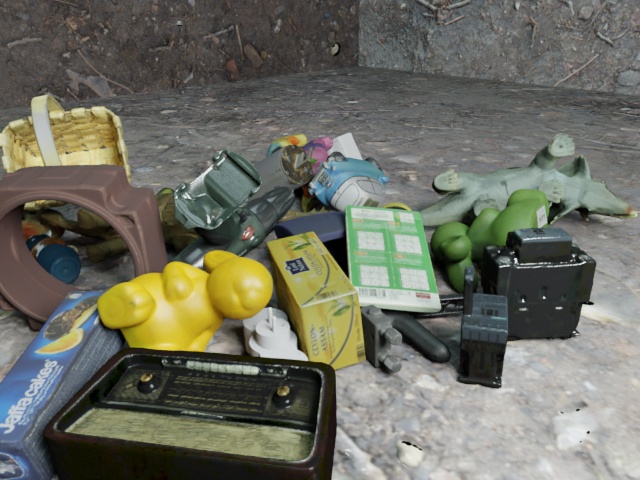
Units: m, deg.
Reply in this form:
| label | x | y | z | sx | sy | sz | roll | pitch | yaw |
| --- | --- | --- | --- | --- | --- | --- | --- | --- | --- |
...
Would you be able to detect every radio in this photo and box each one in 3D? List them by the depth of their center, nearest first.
| label | x | y | z | sx | sy | sz | roll | pitch | yaw |
| --- | --- | --- | --- | --- | --- | --- | --- | --- | --- |
| radio | -0.099 | 0.163 | 0.471 | 0.230 | 0.073 | 0.131 | 4 | 25 | 10 |

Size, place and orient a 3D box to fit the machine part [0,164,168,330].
| label | x | y | z | sx | sy | sz | roll | pitch | yaw |
| --- | --- | --- | --- | --- | --- | --- | --- | --- | --- |
| machine part | -0.302 | 0.013 | 0.665 | 0.201 | 0.201 | 0.087 | -1 | 28 | 0 |

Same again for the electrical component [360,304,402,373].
| label | x | y | z | sx | sy | sz | roll | pitch | yaw |
| --- | --- | --- | --- | --- | --- | --- | --- | --- | --- |
| electrical component | 0.061 | 0.105 | 0.602 | 0.021 | 0.063 | 0.094 | -13 | 25 | -21 |

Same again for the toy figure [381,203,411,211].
| label | x | y | z | sx | sy | sz | roll | pitch | yaw |
| --- | --- | --- | --- | --- | --- | --- | --- | --- | --- |
| toy figure | 0.109 | 0.007 | 0.788 | 0.082 | 0.089 | 0.180 | 12 | 24 | 9 |

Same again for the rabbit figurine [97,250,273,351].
| label | x | y | z | sx | sy | sz | roll | pitch | yaw |
| --- | --- | --- | --- | --- | --- | --- | --- | --- | --- |
| rabbit figurine | -0.124 | 0.072 | 0.597 | 0.173 | 0.121 | 0.162 | -23 | 4 | 17 |

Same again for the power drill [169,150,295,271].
| label | x | y | z | sx | sy | sz | roll | pitch | yaw |
| --- | --- | --- | --- | --- | --- | --- | --- | --- | --- |
| power drill | -0.120 | -0.037 | 0.740 | 0.086 | 0.207 | 0.232 | 44 | 72 | 8 |

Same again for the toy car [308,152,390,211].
| label | x | y | z | sx | sy | sz | roll | pitch | yaw |
| --- | --- | --- | --- | --- | --- | --- | --- | --- | --- |
| toy car | 0.063 | -0.085 | 0.944 | 0.161 | 0.109 | 0.103 | 10 | 34 | -50 |

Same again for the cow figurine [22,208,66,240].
| label | x | y | z | sx | sy | sz | roll | pitch | yaw |
| --- | --- | --- | --- | --- | --- | --- | --- | --- | --- |
| cow figurine | -0.535 | -0.030 | 0.920 | 0.195 | 0.085 | 0.127 | 2 | 18 | 2 |

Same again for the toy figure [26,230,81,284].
| label | x | y | z | sx | sy | sz | roll | pitch | yaw |
| --- | --- | --- | --- | --- | --- | --- | --- | --- | --- |
| toy figure | -0.411 | 0.028 | 0.817 | 0.064 | 0.057 | 0.155 | -13 | 21 | -38 |

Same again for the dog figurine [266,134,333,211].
| label | x | y | z | sx | sy | sz | roll | pitch | yaw |
| --- | --- | --- | --- | --- | --- | --- | --- | --- | --- |
| dog figurine | -0.038 | -0.139 | 1.110 | 0.192 | 0.108 | 0.219 | 3 | 27 | 8 |

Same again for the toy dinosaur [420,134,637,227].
| label | x | y | z | sx | sy | sz | roll | pitch | yaw |
| --- | --- | --- | --- | --- | --- | --- | --- | --- | --- |
| toy dinosaur | 0.310 | -0.072 | 0.923 | 0.405 | 0.131 | 0.192 | -8 | -16 | 13 |

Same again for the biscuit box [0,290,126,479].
| label | x | y | z | sx | sy | sz | roll | pitch | yaw |
| --- | --- | --- | --- | --- | --- | --- | --- | --- | --- |
| biscuit box | -0.257 | 0.133 | 0.529 | 0.059 | 0.062 | 0.203 | -2 | 32 | 6 |

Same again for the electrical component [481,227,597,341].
| label | x | y | z | sx | sy | sz | roll | pitch | yaw |
| --- | --- | --- | --- | --- | --- | --- | --- | --- | --- |
| electrical component | 0.250 | 0.051 | 0.628 | 0.115 | 0.134 | 0.058 | -5 | 23 | -2 |

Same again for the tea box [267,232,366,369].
| label | x | y | z | sx | sy | sz | roll | pitch | yaw |
| --- | --- | --- | --- | --- | --- | --- | --- | --- | --- |
| tea box | -0.009 | 0.069 | 0.643 | 0.068 | 0.098 | 0.170 | -14 | 25 | -13 |

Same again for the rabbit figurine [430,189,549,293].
| label | x | y | z | sx | sy | sz | roll | pitch | yaw |
| --- | --- | --- | --- | --- | --- | --- | --- | --- | --- |
| rabbit figurine | 0.234 | 0.015 | 0.778 | 0.170 | 0.121 | 0.159 | -5 | 24 | 41 |

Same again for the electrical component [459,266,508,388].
| label | x | y | z | sx | sy | sz | roll | pitch | yaw |
| --- | --- | --- | --- | --- | --- | --- | --- | --- | --- |
| electrical component | 0.174 | 0.087 | 0.571 | 0.048 | 0.119 | 0.075 | 5 | 22 | 16 |

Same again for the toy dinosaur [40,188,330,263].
| label | x | y | z | sx | sy | sz | roll | pitch | yaw |
| --- | --- | --- | --- | --- | --- | --- | --- | --- | --- |
| toy dinosaur | -0.219 | -0.035 | 0.894 | 0.472 | 0.105 | 0.199 | 3 | 21 | 0 |

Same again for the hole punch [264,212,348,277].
| label | x | y | z | sx | sy | sz | roll | pitch | yaw |
| --- | --- | --- | --- | --- | --- | --- | --- | --- | --- |
| hole punch | -0.002 | -0.002 | 0.781 | 0.142 | 0.092 | 0.116 | -15 | 44 | -20 |

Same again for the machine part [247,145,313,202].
| label | x | y | z | sx | sy | sz | roll | pitch | yaw |
| --- | --- | --- | --- | --- | --- | --- | --- | --- | --- |
| machine part | -0.094 | -0.109 | 0.990 | 0.243 | 0.079 | 0.079 | -20 | 6 | 45 |
